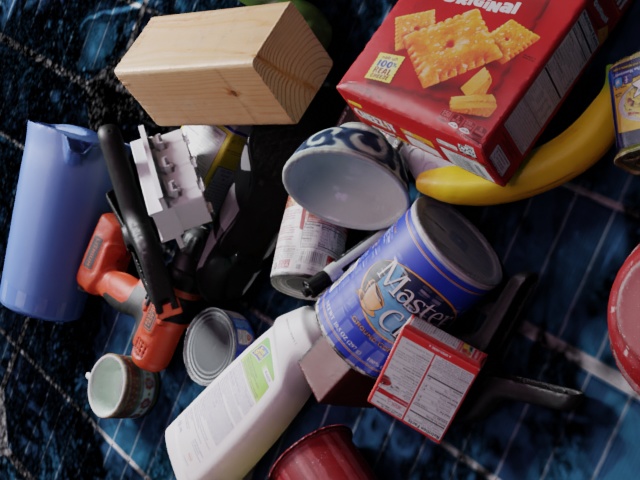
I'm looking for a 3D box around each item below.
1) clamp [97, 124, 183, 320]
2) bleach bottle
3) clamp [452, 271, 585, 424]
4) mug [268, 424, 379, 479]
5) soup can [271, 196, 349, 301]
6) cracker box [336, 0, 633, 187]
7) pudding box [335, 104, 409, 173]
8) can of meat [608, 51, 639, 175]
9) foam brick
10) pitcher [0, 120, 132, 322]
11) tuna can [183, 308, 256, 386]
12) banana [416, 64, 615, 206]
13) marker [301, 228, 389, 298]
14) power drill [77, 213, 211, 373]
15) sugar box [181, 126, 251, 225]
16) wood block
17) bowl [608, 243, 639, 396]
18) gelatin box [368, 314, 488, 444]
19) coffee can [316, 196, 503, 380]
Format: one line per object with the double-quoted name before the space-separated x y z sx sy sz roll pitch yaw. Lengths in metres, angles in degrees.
"clamp" -0.202 -0.007 1.184 0.165 0.036 0.210 116 133 -71
"bleach bottle" -0.056 0.158 1.088 0.251 0.068 0.103 -46 49 24
"clamp" 0.147 0.118 0.917 0.172 0.039 0.120 -45 53 37
"mug" 0.001 0.236 0.982 0.082 0.117 0.093 53 154 32
"soup can" -0.007 0.001 1.058 0.069 0.068 0.102 -9 60 43
"cracker box" 0.141 -0.173 0.910 0.164 0.072 0.213 30 82 37
"pudding box" 0.073 -0.130 1.043 0.090 0.039 0.114 46 118 40
"can of meat" 0.278 -0.106 0.831 0.102 0.057 0.084 -17 66 40
"foam brick" 0.030 0.121 1.003 0.051 0.078 0.053 -51 49 25
"pitcher" -0.330 -0.026 1.365 0.145 0.149 0.243 18 96 30
"tuna can" -0.110 0.119 1.169 0.086 0.033 0.086 -13 72 42
"banana" 0.179 -0.070 0.906 0.198 0.037 0.070 -29 60 13
"marker" 0.032 0.017 1.013 0.121 0.020 0.020 -35 45 -18
"power drill" -0.207 0.038 1.266 0.188 0.057 0.184 35 104 43
"sugar box" -0.119 -0.116 1.227 0.093 0.048 0.176 40 105 41
"wood block" -0.104 -0.180 1.121 0.207 0.090 0.090 5 55 40
"bowl" 0.275 0.054 0.796 0.162 0.055 0.162 -13 72 42
"gelatin box" 0.091 0.118 0.908 0.073 0.030 0.089 28 121 11
"coffee can" 0.078 0.044 0.955 0.140 0.102 0.103 -46 52 27
